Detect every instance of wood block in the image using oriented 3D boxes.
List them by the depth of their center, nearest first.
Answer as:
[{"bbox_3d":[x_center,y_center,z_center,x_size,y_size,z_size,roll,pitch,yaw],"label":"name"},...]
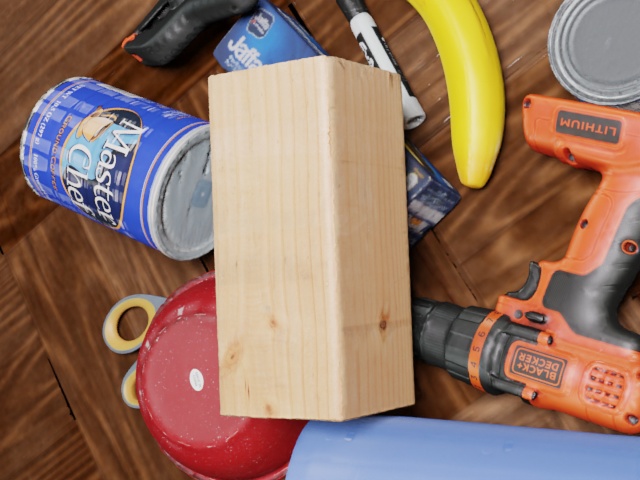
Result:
[{"bbox_3d":[-0.004,0.001,0.653,0.090,0.090,0.206,-4,87,34],"label":"wood block"}]

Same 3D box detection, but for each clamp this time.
[{"bbox_3d":[-0.092,-0.175,0.802,0.172,0.039,0.120,-36,25,33],"label":"clamp"}]

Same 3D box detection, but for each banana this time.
[{"bbox_3d":[0.086,-0.132,0.729,0.070,0.037,0.198,-41,63,35],"label":"banana"}]

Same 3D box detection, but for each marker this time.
[{"bbox_3d":[0.041,-0.133,0.761,0.020,0.020,0.121,-33,67,20],"label":"marker"}]

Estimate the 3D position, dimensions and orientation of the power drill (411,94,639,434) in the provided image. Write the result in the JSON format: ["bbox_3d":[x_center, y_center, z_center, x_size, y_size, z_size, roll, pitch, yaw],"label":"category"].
[{"bbox_3d":[0.140,0.009,0.662,0.185,0.057,0.187,16,91,35],"label":"power drill"}]

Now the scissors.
[{"bbox_3d":[-0.098,0.038,0.811,0.096,0.016,0.202,41,102,28],"label":"scissors"}]

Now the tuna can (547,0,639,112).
[{"bbox_3d":[0.189,-0.122,0.669,0.086,0.033,0.086,-5,79,28],"label":"tuna can"}]

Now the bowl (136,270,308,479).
[{"bbox_3d":[-0.072,0.098,0.753,0.162,0.055,0.162,-2,85,23],"label":"bowl"}]

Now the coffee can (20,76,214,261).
[{"bbox_3d":[-0.139,-0.055,0.799,0.140,0.102,0.103,22,93,30],"label":"coffee can"}]

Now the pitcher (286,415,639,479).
[{"bbox_3d":[0.105,0.174,0.608,0.243,0.144,0.149,-3,77,25],"label":"pitcher"}]
